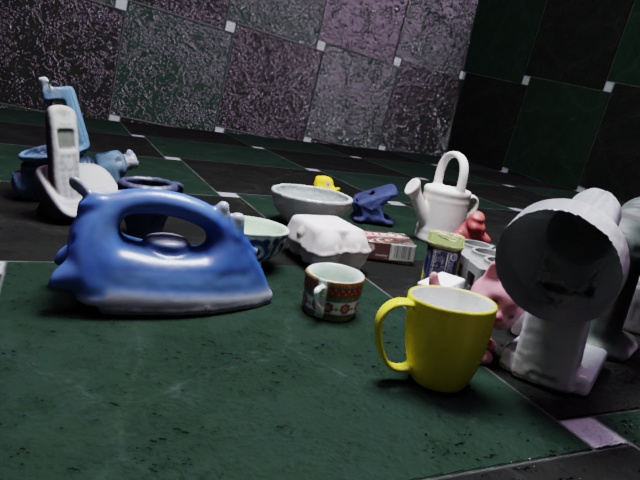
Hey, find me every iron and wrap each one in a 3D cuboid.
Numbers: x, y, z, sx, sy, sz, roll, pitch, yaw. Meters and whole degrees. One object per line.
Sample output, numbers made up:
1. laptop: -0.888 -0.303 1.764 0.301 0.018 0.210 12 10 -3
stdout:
1. iron: -0.172 0.005 0.673 0.259 0.141 0.118 3 16 -23

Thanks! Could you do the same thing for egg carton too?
1. egg carton: 0.009 0.003 0.938 0.107 0.069 0.149 1 17 -30

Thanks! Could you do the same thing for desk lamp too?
1. desk lamp: 0.264 0.052 0.621 0.117 0.213 0.204 18 17 31

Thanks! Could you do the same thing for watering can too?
1. watering can: 0.261 -0.091 1.207 0.173 0.194 0.100 -5 20 -44

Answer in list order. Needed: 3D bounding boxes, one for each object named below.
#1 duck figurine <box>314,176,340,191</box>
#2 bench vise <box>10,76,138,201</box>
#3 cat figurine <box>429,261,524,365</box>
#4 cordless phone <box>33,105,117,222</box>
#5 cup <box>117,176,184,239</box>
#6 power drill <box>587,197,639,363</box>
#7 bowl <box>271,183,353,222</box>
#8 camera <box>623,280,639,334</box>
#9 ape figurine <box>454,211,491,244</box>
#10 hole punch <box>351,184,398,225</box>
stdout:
1. duck figurine: 0.000 -0.108 1.328 0.104 0.086 0.078 14 15 20
2. bench vise: -0.450 -0.180 1.056 0.208 0.220 0.121 -5 20 -45
3. cat figurine: 0.183 0.075 0.671 0.127 0.118 0.067 15 15 21
4. cordless phone: -0.400 -0.129 0.960 0.094 0.185 0.148 14 15 19
5. cup: -0.268 -0.049 0.917 0.091 0.095 0.118 17 16 29
6. power drill: 0.400 0.043 0.750 0.075 0.208 0.230 20 18 36
7. bowl: -0.019 -0.062 1.160 0.167 0.075 0.167 9 14 -2
8. camera: 0.512 0.082 0.885 0.136 0.101 0.143 13 15 13
9. ape figurine: 0.302 -0.013 1.138 0.077 0.092 0.076 11 15 9
10. hole punch: 0.123 -0.088 1.317 0.101 0.091 0.108 8 14 -5
